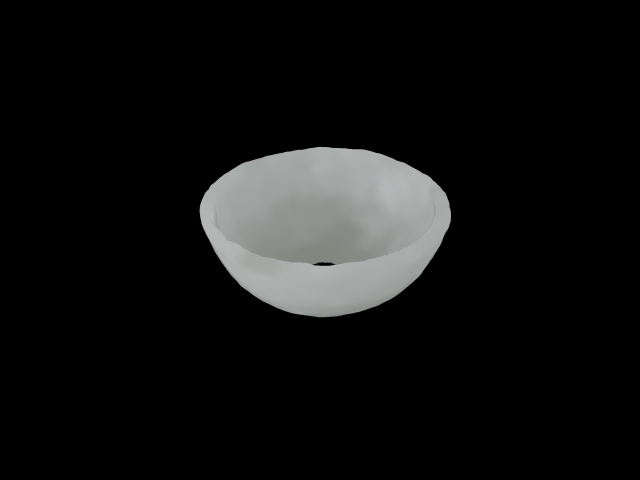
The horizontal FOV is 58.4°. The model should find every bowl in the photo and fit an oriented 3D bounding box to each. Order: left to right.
[{"bbox_3d":[0.004,0.001,0.400,0.167,0.075,0.167,0,33,0],"label":"bowl"}]
